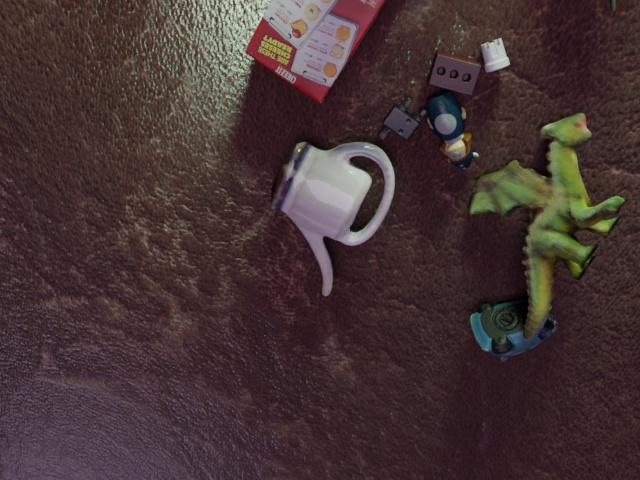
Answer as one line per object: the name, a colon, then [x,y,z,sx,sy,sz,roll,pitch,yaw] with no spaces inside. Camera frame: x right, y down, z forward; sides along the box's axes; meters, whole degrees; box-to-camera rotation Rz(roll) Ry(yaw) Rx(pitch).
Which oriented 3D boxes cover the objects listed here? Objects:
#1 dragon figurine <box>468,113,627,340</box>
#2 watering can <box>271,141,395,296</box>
dragon figurine: [0.389,-0.033,0.943,0.245,0.123,0.404,35,114,24]
watering can: [0.003,-0.051,1.016,0.224,0.106,0.341,27,118,-1]
